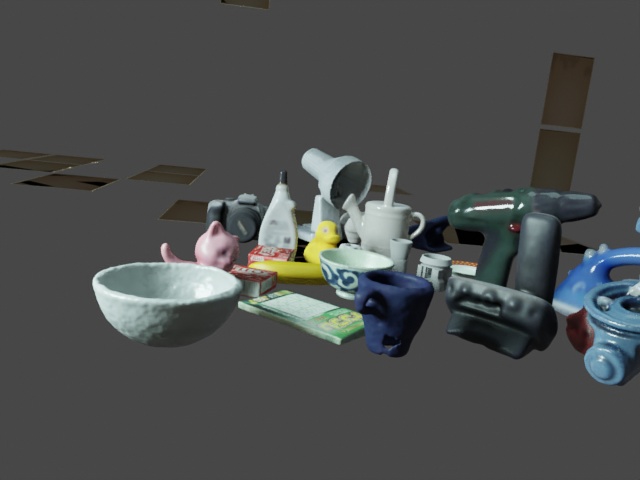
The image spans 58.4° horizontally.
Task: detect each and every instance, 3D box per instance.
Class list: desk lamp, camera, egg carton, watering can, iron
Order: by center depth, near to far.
[{"bbox_3d":[0.487,0.072,0.891,0.119,0.141,0.257,-5,15,-45],"label":"iron"},{"bbox_3d":[0.138,-0.059,1.235,0.173,0.194,0.100,4,11,-12],"label":"watering can"},{"bbox_3d":[-0.179,-0.048,1.250,0.143,0.101,0.137,5,11,-4],"label":"camera"},{"bbox_3d":[0.013,-0.101,1.337,0.118,0.213,0.202,-3,14,-40],"label":"desk lamp"},{"bbox_3d":[0.123,-0.029,1.407,0.150,0.069,0.107,2,12,-19],"label":"egg carton"}]

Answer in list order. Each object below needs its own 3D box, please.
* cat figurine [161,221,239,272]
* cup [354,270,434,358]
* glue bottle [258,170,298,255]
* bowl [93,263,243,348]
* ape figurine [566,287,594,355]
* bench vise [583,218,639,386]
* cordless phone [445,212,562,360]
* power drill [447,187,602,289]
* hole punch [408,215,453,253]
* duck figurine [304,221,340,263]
[{"bbox_3d":[-0.168,0.028,0.817,0.128,0.118,0.067,-1,13,-32],"label":"cat figurine"},{"bbox_3d":[0.078,0.093,0.680,0.091,0.095,0.118,15,14,39],"label":"cup"},{"bbox_3d":[-0.078,-0.052,1.138,0.078,0.173,0.037,6,11,1],"label":"glue bottle"},{"bbox_3d":[-0.175,0.079,0.662,0.167,0.075,0.167,6,11,-1],"label":"bowl"},{"bbox_3d":[0.375,0.108,0.775,0.077,0.092,0.076,14,14,36],"label":"ape figurine"},{"bbox_3d":[0.403,0.058,0.709,0.121,0.220,0.208,13,13,33],"label":"bench vise"},{"bbox_3d":[0.246,0.049,0.762,0.147,0.185,0.094,14,13,35],"label":"cordless phone"},{"bbox_3d":[0.309,0.015,0.912,0.228,0.208,0.076,14,13,35],"label":"power drill"},{"bbox_3d":[0.262,-0.021,1.382,0.100,0.091,0.109,15,14,38],"label":"hole punch"},{"bbox_3d":[0.010,0.004,1.127,0.078,0.086,0.104,1,12,-24],"label":"duck figurine"}]
